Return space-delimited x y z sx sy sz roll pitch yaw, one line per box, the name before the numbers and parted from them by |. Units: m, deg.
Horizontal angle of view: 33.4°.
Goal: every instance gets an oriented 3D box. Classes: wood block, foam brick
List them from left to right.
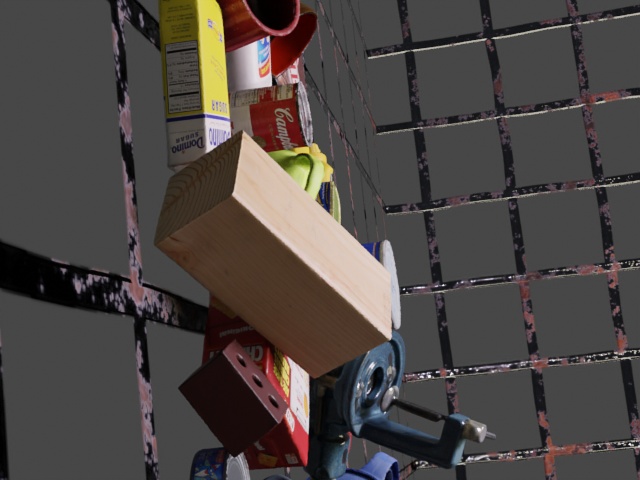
foam brick | -0.071 0.133 0.895 0.078 0.051 0.053 52 10 -1
wood block | -0.035 0.017 0.924 0.206 0.091 0.090 43 31 -30

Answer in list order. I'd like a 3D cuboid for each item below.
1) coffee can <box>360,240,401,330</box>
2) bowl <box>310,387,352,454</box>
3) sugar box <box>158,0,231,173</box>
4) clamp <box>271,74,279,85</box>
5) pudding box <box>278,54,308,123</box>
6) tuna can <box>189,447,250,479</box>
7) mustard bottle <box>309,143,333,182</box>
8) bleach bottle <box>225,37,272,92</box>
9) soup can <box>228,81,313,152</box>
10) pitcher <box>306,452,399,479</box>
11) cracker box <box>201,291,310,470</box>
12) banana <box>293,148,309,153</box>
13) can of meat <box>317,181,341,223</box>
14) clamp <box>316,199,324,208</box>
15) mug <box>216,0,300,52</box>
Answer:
coffee can | 0.016 0.059 1.229 0.102 0.140 0.103 -7 90 -80
bowl | 0.003 0.207 1.418 0.162 0.055 0.162 -7 90 -82
sugar box | -0.113 -0.144 0.983 0.093 0.048 0.176 41 41 -77
clamp | -0.060 -0.123 1.314 0.171 0.039 0.120 66 39 -72
pudding box | -0.054 -0.208 1.385 0.089 0.039 0.113 0 83 -62
tuna can | -0.083 0.218 0.904 0.086 0.034 0.086 -7 90 -81
mustard bottle | -0.006 -0.054 1.575 0.096 0.058 0.191 102 -15 -67
bleach bottle | -0.086 -0.228 1.195 0.102 0.068 0.251 -24 108 -80
soup can | -0.064 -0.123 1.102 0.068 0.102 0.068 -7 90 -82
pitcher | 0.044 0.364 1.288 0.243 0.149 0.145 74 0 -60
cracker box | -0.059 0.093 1.053 0.164 0.072 0.213 72 14 -46
banana | -0.046 -0.141 1.489 0.069 0.037 0.198 -54 142 -33
can of meat | -0.018 -0.030 1.393 0.102 0.084 0.057 -89 168 -47
clamp | -0.009 0.002 1.298 0.036 0.165 0.210 -53 134 -37
mug | -0.078 -0.249 1.086 0.093 0.082 0.117 40 50 -37
